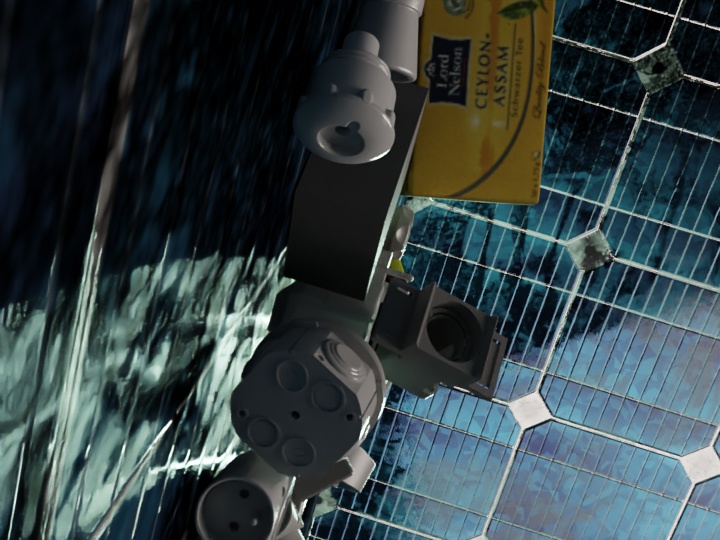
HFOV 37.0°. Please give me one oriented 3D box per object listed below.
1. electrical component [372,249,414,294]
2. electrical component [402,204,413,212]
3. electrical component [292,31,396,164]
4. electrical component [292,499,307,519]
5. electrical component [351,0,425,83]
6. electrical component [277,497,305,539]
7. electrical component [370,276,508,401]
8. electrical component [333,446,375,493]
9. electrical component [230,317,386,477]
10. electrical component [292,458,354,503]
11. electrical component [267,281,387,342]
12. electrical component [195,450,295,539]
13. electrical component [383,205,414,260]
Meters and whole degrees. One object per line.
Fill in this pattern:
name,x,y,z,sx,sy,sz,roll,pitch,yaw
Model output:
electrical component,0.000,0.000,0.751,0.083,0.076,0.047,103,5,-57
electrical component,0.015,-0.038,0.995,0.058,0.057,0.078,-68,174,-60
electrical component,-0.004,-0.085,0.508,0.048,0.048,0.062,103,-2,-59
electrical component,-0.073,0.212,0.930,0.079,0.043,0.077,91,17,-80
electrical component,0.016,-0.140,0.593,0.044,0.044,0.065,24,78,-87
electrical component,-0.062,0.195,0.787,0.044,0.079,0.077,-27,165,-11
electrical component,0.041,0.044,0.628,0.064,0.081,0.042,-38,-153,54
electrical component,-0.031,0.194,1.145,0.099,0.099,0.064,98,16,-73
electrical component,-0.029,0.070,0.595,0.051,0.080,0.080,-51,159,-69
electrical component,-0.046,0.128,0.810,0.076,0.047,0.066,64,-11,1
electrical component,-0.023,0.037,0.680,0.096,0.061,0.061,-61,168,-75
electrical component,-0.070,0.148,0.611,0.077,0.044,0.079,-13,121,-87
electrical component,0.009,-0.036,0.856,0.043,0.062,0.043,17,90,-87
